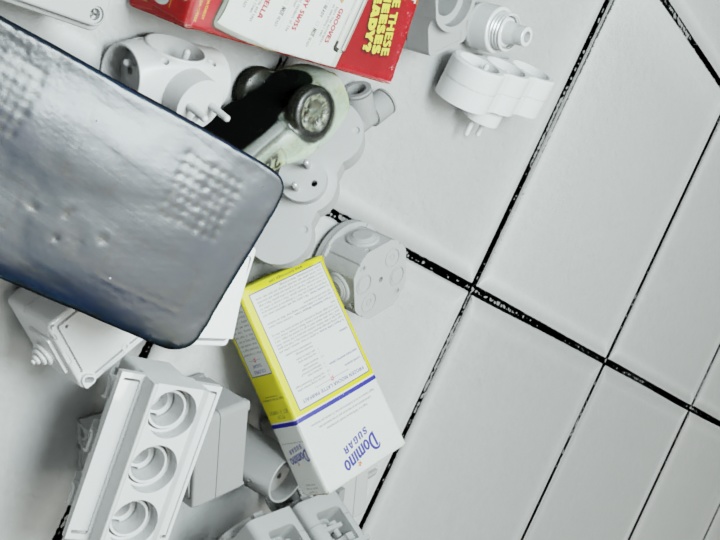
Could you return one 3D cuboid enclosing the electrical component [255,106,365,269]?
[{"bbox_3d":[-0.043,-0.068,0.827,0.138,0.052,0.073,-63,176,-3],"label":"electrical component"}]

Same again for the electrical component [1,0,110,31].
[{"bbox_3d":[-0.185,-0.203,0.599,0.109,0.056,0.108,9,102,-52],"label":"electrical component"}]

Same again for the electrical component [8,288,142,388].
[{"bbox_3d":[-0.188,0.028,0.722,0.096,0.061,0.061,-43,137,-28],"label":"electrical component"}]

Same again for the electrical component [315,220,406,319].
[{"bbox_3d":[0.000,0.000,0.944,0.080,0.051,0.080,-28,129,-39],"label":"electrical component"}]

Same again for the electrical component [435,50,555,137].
[{"bbox_3d":[0.119,-0.156,1.001,0.138,0.052,0.073,-6,130,-49],"label":"electrical component"}]

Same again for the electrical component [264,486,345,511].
[{"bbox_3d":[-0.052,0.198,0.988,0.057,0.058,0.078,-21,125,-47],"label":"electrical component"}]

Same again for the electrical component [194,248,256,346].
[{"bbox_3d":[-0.120,0.005,0.791,0.062,0.061,0.096,6,105,-52],"label":"electrical component"}]

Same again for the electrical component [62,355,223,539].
[{"bbox_3d":[-0.156,0.126,0.748,0.079,0.063,0.121,15,99,-39],"label":"electrical component"}]

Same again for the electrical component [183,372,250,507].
[{"bbox_3d":[-0.132,0.141,0.853,0.061,0.062,0.096,-18,123,-45],"label":"electrical component"}]

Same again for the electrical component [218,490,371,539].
[{"bbox_3d":[-0.090,0.269,0.924,0.105,0.060,0.186,-9,145,-48],"label":"electrical component"}]

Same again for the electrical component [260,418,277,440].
[{"bbox_3d":[-0.051,0.125,0.957,0.066,0.047,0.076,-31,118,-37],"label":"electrical component"}]

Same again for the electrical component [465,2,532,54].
[{"bbox_3d":[0.125,-0.215,0.965,0.043,0.062,0.043,-27,128,-40],"label":"electrical component"}]

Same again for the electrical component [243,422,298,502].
[{"bbox_3d":[-0.083,0.167,0.916,0.043,0.077,0.079,-52,145,-18],"label":"electrical component"}]

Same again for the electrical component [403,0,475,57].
[{"bbox_3d":[0.057,-0.227,0.881,0.050,0.056,0.089,-32,132,-36],"label":"electrical component"}]

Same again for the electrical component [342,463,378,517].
[{"bbox_3d":[-0.008,0.191,1.045,0.076,0.047,0.083,-20,125,-43],"label":"electrical component"}]

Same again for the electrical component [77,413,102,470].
[{"bbox_3d":[-0.178,0.131,0.807,0.055,0.048,0.066,-15,121,-37],"label":"electrical component"}]

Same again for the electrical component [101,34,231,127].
[{"bbox_3d":[-0.117,-0.119,0.711,0.077,0.079,0.044,-10,132,-48],"label":"electrical component"}]
